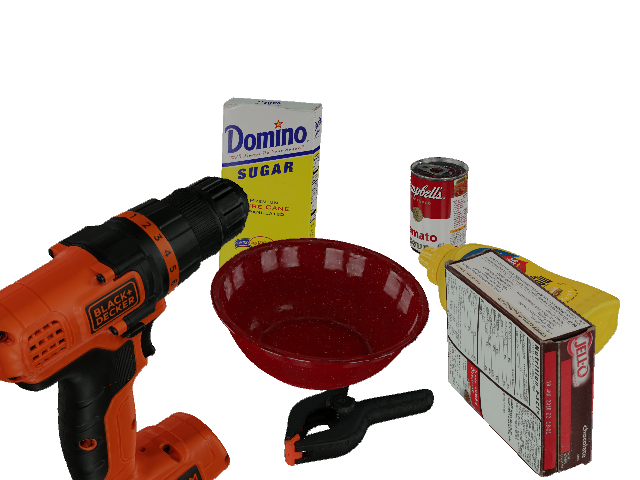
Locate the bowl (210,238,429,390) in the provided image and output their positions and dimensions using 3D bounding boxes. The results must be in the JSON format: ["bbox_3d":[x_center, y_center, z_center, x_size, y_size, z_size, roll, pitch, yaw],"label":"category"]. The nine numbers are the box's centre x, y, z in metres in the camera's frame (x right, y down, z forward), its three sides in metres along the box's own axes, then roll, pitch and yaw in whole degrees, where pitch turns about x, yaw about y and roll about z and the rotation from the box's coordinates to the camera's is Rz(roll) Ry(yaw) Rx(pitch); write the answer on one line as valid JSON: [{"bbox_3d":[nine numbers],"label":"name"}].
[{"bbox_3d":[-0.002,0.062,0.798,0.162,0.055,0.162,4,31,-3],"label":"bowl"}]

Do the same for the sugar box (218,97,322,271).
[{"bbox_3d":[-0.050,-0.048,1.046,0.093,0.176,0.048,5,17,10],"label":"sugar box"}]

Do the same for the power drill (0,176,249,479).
[{"bbox_3d":[-0.103,0.071,0.622,0.057,0.188,0.184,22,41,38],"label":"power drill"}]

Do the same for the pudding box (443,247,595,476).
[{"bbox_3d":[0.113,0.068,0.620,0.039,0.090,0.114,-14,27,-20],"label":"pudding box"}]

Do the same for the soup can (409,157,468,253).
[{"bbox_3d":[0.140,-0.040,1.265,0.068,0.102,0.068,-1,26,0],"label":"soup can"}]

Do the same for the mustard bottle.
[{"bbox_3d":[0.166,0.048,0.969,0.096,0.058,0.192,-28,39,-35],"label":"mustard bottle"}]

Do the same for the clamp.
[{"bbox_3d":[0.019,0.170,1.097,0.171,0.039,0.120,-21,32,-34],"label":"clamp"}]
